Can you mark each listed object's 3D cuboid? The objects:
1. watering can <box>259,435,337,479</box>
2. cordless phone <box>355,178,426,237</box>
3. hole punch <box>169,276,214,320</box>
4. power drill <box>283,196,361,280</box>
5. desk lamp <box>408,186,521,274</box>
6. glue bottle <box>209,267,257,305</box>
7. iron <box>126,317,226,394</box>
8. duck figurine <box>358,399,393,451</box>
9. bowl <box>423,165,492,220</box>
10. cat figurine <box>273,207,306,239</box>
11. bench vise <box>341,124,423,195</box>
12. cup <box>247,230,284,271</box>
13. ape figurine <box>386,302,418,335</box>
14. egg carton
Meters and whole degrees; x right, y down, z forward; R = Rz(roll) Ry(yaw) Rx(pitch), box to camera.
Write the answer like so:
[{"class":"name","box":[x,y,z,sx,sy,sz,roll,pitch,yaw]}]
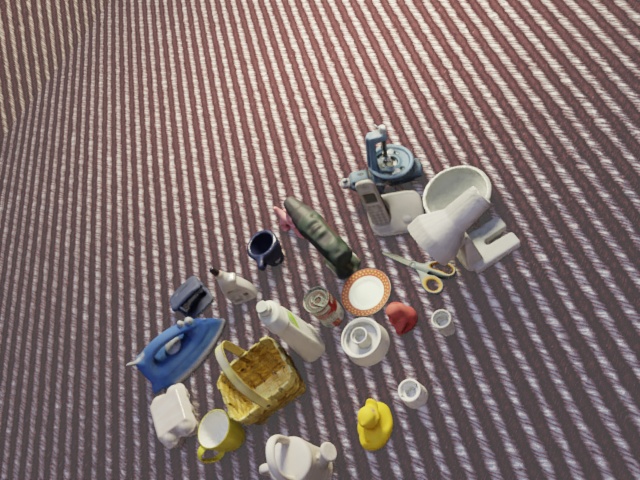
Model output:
[{"class":"watering can","box":[-0.049,0.456,1.182,0.173,0.195,0.100,-37,50,3]},{"class":"cordless phone","box":[0.174,-0.092,1.417,0.147,0.186,0.094,-12,55,22]},{"class":"hole punch","box":[-0.375,0.158,1.616,0.109,0.091,0.100,-46,50,-4]},{"class":"power drill","box":[0.013,0.005,1.427,0.075,0.209,0.228,-44,50,-3]},{"class":"desk lamp","box":[0.317,-0.017,1.273,0.203,0.214,0.117,-34,50,5]},{"class":"glue bottle","box":[-0.239,0.115,1.516,0.078,0.174,0.037,-20,53,16]},{"class":"iron","box":[-0.380,0.275,1.511,0.258,0.142,0.118,-44,50,-3]},{"class":"duck figurine","box":[0.107,0.388,1.212,0.077,0.086,0.104,1,61,29]},{"class":"bowl","box":[0.341,-0.095,1.400,0.167,0.075,0.167,-14,55,21]},{"class":"cat figurine","box":[-0.075,-0.065,1.578,0.127,0.118,0.067,20,71,36]},{"class":"bench vise","box":[0.146,-0.190,1.471,0.207,0.220,0.121,-37,50,3]},{"class":"cup","box":[-0.139,0.043,1.559,0.091,0.095,0.117,-13,55,21]},{"class":"ape figurine","box":[0.178,0.172,1.306,0.076,0.092,0.078,-8,57,24]},{"class":"egg carton","box":[-0.366,0.444,1.443,0.107,0.070,0.150,-37,50,3]}]
